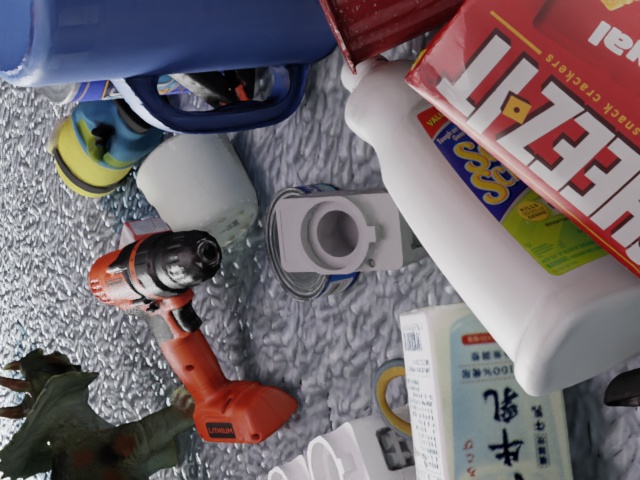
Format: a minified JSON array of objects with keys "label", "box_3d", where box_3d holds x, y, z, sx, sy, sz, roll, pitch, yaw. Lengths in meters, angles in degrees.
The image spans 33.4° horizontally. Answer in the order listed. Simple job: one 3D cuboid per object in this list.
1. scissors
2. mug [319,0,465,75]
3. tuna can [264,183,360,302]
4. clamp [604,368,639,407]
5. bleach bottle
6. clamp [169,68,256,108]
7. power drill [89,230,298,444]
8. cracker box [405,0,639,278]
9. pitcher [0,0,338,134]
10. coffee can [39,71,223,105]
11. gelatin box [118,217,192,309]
[{"label":"scissors","box_3d":[0.093,0.148,0.665,0.096,0.016,0.202,-13,85,11]},{"label":"mug","box_3d":[0.033,-0.164,0.613,0.093,0.081,0.117,-106,-9,-61]},{"label":"tuna can","box_3d":[-0.005,0.001,0.795,0.086,0.033,0.086,20,115,52]},{"label":"clamp","box_3d":[0.206,0.075,0.488,0.172,0.039,0.120,-56,43,41]},{"label":"bleach bottle","box_3d":[0.082,-0.030,0.600,0.251,0.102,0.068,51,143,37]},{"label":"clamp","box_3d":[-0.115,-0.192,0.814,0.036,0.164,0.210,-14,97,59]},{"label":"power drill","box_3d":[-0.097,0.077,0.867,0.185,0.057,0.187,-12,112,56]},{"label":"cracker box","box_3d":[0.158,-0.094,0.442,0.164,0.072,0.214,40,138,0]},{"label":"pitcher","box_3d":[-0.101,-0.159,0.707,0.149,0.242,0.145,57,138,19]},{"label":"coffee can","box_3d":[-0.154,-0.167,0.870,0.103,0.140,0.103,20,115,52]},{"label":"gelatin box","box_3d":[-0.148,0.019,0.970,0.030,0.073,0.089,54,139,34]}]
